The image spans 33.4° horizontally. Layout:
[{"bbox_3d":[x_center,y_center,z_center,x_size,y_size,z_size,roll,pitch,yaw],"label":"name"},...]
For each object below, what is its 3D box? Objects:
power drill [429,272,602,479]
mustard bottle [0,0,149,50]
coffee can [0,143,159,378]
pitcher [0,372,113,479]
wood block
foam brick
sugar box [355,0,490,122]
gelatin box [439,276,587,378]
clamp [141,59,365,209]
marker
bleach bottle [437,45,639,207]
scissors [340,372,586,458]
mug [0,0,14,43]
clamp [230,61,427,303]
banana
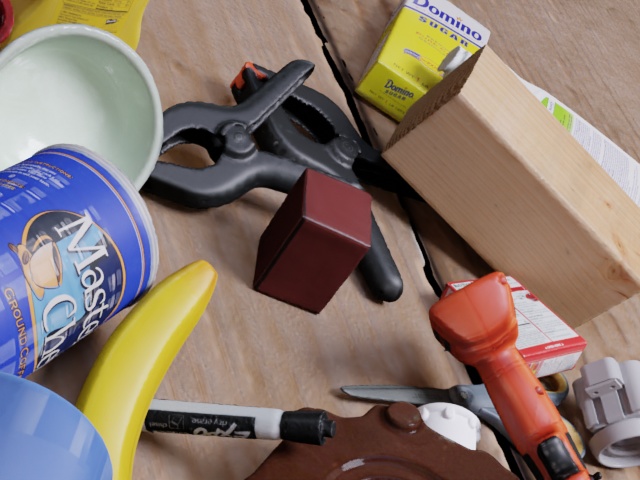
[{"bbox_3d":[0.132,0.115,0.643,0.188,0.057,0.184,64,1,16],"label":"power drill"},{"bbox_3d":[-0.144,-0.192,0.711,0.096,0.192,0.058,4,50,-34],"label":"mustard bottle"},{"bbox_3d":[-0.167,0.020,0.558,0.103,0.103,0.140,43,40,7],"label":"coffee can"},{"bbox_3d":[-0.173,0.167,0.405,0.149,0.145,0.242,37,35,-19],"label":"pitcher"},{"bbox_3d":[0.159,-0.038,0.835,0.206,0.091,0.090,44,39,-10],"label":"wood block"},{"bbox_3d":[-0.005,0.001,0.718,0.051,0.078,0.053,22,42,-16],"label":"foam brick"},{"bbox_3d":[0.099,-0.167,0.981,0.093,0.048,0.176,33,41,-8],"label":"sugar box"},{"bbox_3d":[0.139,0.064,0.786,0.073,0.030,0.089,-5,38,-40],"label":"gelatin box"},{"bbox_3d":[-0.052,-0.056,0.744,0.171,0.039,0.120,-22,69,-24],"label":"clamp"},{"bbox_3d":[-0.051,0.099,0.581,0.121,0.020,0.020,2,38,15],"label":"marker"},{"bbox_3d":[0.203,-0.080,0.924,0.250,0.068,0.102,39,40,-14],"label":"bleach bottle"},{"bbox_3d":[0.110,0.125,0.731,0.201,0.016,0.096,-6,56,-40],"label":"scissors"},{"bbox_3d":[-0.255,-0.126,0.652,0.117,0.082,0.093,32,40,-6],"label":"mug"},{"bbox_3d":[0.020,-0.062,0.829,0.210,0.036,0.164,46,38,5],"label":"clamp"},{"bbox_3d":[-0.099,0.098,0.561,0.069,0.037,0.197,3,58,3],"label":"banana"}]
